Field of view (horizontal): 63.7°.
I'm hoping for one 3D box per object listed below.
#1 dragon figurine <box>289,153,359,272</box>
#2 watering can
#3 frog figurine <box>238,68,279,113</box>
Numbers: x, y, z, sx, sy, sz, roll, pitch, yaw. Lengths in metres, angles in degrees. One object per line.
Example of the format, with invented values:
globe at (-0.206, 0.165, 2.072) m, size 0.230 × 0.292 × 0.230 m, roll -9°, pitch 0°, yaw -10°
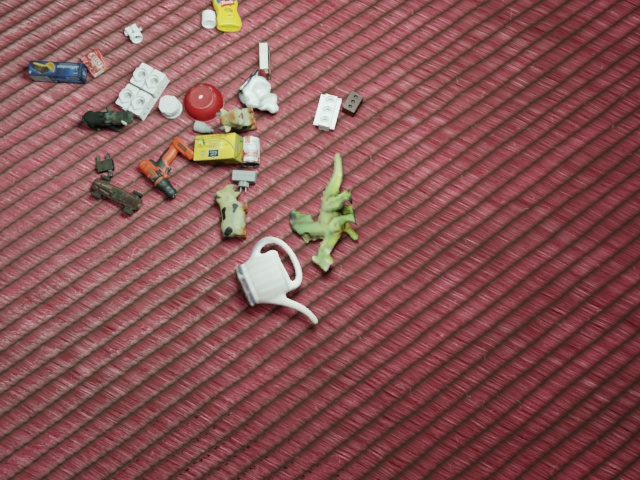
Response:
dragon figurine at (0.006, -0.093, 1.844) m, size 0.242 × 0.414 × 0.121 m, roll -13°, pitch -11°, yaw 5°
watering can at (-0.159, 0.164, 1.786) m, size 0.225 × 0.350 × 0.103 m, roll -23°, pitch -10°, yaw -4°
frog figurine at (-0.222, -0.536, 1.925) m, size 0.158 × 0.140 × 0.121 m, roll 43°, pitch -44°, yaw -20°
